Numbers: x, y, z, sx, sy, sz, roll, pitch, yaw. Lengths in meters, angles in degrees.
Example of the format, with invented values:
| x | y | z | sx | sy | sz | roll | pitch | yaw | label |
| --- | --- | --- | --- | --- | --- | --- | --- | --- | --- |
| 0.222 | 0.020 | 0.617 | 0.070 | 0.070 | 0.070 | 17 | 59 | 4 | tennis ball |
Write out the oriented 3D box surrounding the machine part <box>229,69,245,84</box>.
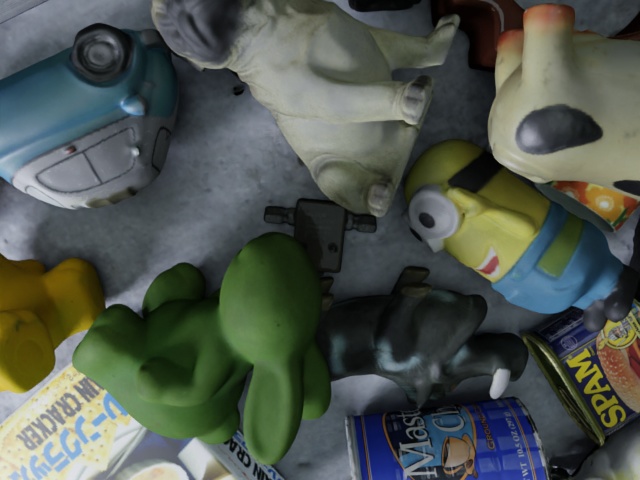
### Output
| x | y | z | sx | sy | sz | roll | pitch | yaw | label |
| --- | --- | --- | --- | --- | --- | --- | --- | --- | --- |
| -0.083 | -0.196 | 0.409 | 0.084 | 0.039 | 0.139 | -43 | 98 | 14 | machine part |

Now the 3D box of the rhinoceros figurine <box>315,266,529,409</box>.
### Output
| x | y | z | sx | sy | sz | roll | pitch | yaw | label |
| --- | --- | --- | --- | --- | --- | --- | --- | --- | --- |
| 0.068 | 0.081 | 0.429 | 0.190 | 0.073 | 0.112 | 1 | 97 | 1 | rhinoceros figurine |

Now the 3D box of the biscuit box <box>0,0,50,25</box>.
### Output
| x | y | z | sx | sy | sz | roll | pitch | yaw | label |
| --- | --- | --- | --- | --- | --- | --- | --- | --- | --- |
| -0.286 | -0.170 | 0.377 | 0.203 | 0.059 | 0.062 | -33 | 98 | -11 | biscuit box |

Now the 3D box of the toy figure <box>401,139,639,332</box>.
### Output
| x | y | z | sx | sy | sz | roll | pitch | yaw | label |
| --- | --- | --- | --- | --- | --- | --- | --- | --- | --- |
| 0.144 | -0.005 | 0.405 | 0.180 | 0.089 | 0.082 | 30 | 134 | 5 | toy figure |

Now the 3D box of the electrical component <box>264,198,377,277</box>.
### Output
| x | y | z | sx | sy | sz | roll | pitch | yaw | label |
| --- | --- | --- | --- | --- | --- | --- | --- | --- | --- |
| -0.001 | -0.001 | 0.443 | 0.094 | 0.021 | 0.063 | 4 | 99 | -1 | electrical component |

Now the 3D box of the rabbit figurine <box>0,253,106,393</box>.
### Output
| x | y | z | sx | sy | sz | roll | pitch | yaw | label |
| --- | --- | --- | --- | --- | --- | --- | --- | --- | --- |
| -0.269 | 0.019 | 0.403 | 0.163 | 0.122 | 0.173 | -4 | 120 | 23 | rabbit figurine |

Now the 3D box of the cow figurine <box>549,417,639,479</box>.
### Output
| x | y | z | sx | sy | sz | roll | pitch | yaw | label |
| --- | --- | --- | --- | --- | --- | --- | --- | --- | --- |
| 0.242 | 0.195 | 0.441 | 0.167 | 0.098 | 0.068 | -40 | 86 | 20 | cow figurine |

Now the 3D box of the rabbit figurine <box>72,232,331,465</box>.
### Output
| x | y | z | sx | sy | sz | roll | pitch | yaw | label |
| --- | --- | --- | --- | --- | --- | --- | --- | --- | --- |
| -0.062 | 0.072 | 0.369 | 0.170 | 0.121 | 0.159 | -39 | 82 | 30 | rabbit figurine |

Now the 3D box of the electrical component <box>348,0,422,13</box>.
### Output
| x | y | z | sx | sy | sz | roll | pitch | yaw | label |
| --- | --- | --- | --- | --- | --- | --- | --- | --- | --- |
| 0.049 | -0.235 | 0.362 | 0.058 | 0.115 | 0.134 | -2 | 98 | -3 | electrical component |

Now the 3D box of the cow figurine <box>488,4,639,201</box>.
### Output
| x | y | z | sx | sy | sz | roll | pitch | yaw | label |
| --- | --- | --- | --- | --- | --- | --- | --- | --- | --- |
| 0.199 | -0.059 | 0.324 | 0.195 | 0.085 | 0.127 | 8 | 99 | -4 | cow figurine |

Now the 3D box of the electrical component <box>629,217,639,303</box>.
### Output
| x | y | z | sx | sy | sz | roll | pitch | yaw | label |
| --- | --- | --- | --- | --- | --- | --- | --- | --- | --- |
| 0.296 | 0.001 | 0.427 | 0.075 | 0.048 | 0.119 | 13 | 98 | -2 | electrical component |

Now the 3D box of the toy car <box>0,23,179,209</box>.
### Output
| x | y | z | sx | sy | sz | roll | pitch | yaw | label |
| --- | --- | --- | --- | --- | --- | --- | --- | --- | --- |
| -0.164 | -0.074 | 0.380 | 0.162 | 0.109 | 0.103 | -30 | 95 | -11 | toy car |

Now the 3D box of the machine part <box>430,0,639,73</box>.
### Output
| x | y | z | sx | sy | sz | roll | pitch | yaw | label |
| --- | --- | --- | --- | --- | --- | --- | --- | --- | --- |
| 0.184 | -0.222 | 0.378 | 0.202 | 0.087 | 0.200 | 1 | 99 | -1 | machine part |

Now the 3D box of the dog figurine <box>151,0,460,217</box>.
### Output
| x | y | z | sx | sy | sz | roll | pitch | yaw | label |
| --- | --- | --- | --- | --- | --- | --- | --- | --- | --- |
| -0.020 | -0.104 | 0.383 | 0.191 | 0.121 | 0.172 | 20 | 133 | 8 | dog figurine |
